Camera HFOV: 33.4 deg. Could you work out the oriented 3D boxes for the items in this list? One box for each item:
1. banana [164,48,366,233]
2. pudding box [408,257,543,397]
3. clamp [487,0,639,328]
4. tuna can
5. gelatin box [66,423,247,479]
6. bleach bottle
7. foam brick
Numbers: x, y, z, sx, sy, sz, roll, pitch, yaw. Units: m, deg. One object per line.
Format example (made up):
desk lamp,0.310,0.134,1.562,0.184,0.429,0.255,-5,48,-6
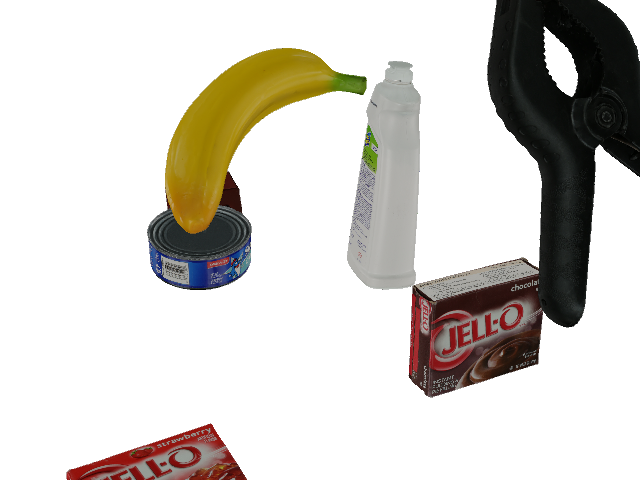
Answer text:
banana,-0.045,-0.074,0.648,0.070,0.037,0.197,23,44,21
pudding box,0.128,0.070,0.876,0.113,0.090,0.039,-14,31,-25
clamp,0.123,-0.047,0.512,0.120,0.171,0.039,-36,6,-24
tuna can,-0.100,0.005,0.887,0.086,0.034,0.086,1,32,-1
gelatin box,-0.087,0.142,0.585,0.089,0.030,0.073,-15,27,-20
bleach bottle,0.080,-0.077,1.225,0.068,0.251,0.103,-2,24,-18
foam brick,-0.132,-0.039,1.201,0.078,0.053,0.051,-12,29,-12
